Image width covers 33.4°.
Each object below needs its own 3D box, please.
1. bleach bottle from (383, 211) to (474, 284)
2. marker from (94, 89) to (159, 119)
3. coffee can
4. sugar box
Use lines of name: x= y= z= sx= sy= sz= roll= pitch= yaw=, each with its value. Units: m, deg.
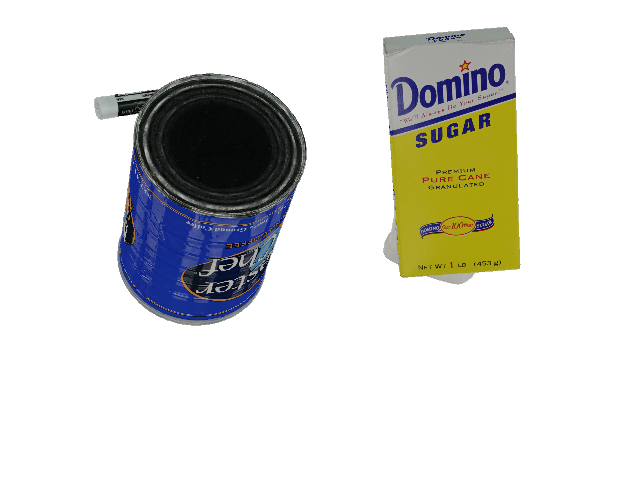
bleach bottle: x=0.125 y=-0.081 z=1.026 sx=0.103 sy=0.251 sz=0.068 roll=22 pitch=40 yaw=22
marker: x=-0.134 y=-0.122 z=0.918 sx=0.120 sy=0.020 sz=0.020 roll=-13 pitch=5 yaw=-26
coffee can: x=-0.073 y=-0.022 z=0.679 sx=0.102 sy=0.103 sz=0.140 roll=0 pitch=-30 yaw=-15
sugar box: x=0.097 y=-0.063 z=0.785 sx=0.093 sy=0.176 sz=0.048 roll=-5 pitch=24 yaw=4
